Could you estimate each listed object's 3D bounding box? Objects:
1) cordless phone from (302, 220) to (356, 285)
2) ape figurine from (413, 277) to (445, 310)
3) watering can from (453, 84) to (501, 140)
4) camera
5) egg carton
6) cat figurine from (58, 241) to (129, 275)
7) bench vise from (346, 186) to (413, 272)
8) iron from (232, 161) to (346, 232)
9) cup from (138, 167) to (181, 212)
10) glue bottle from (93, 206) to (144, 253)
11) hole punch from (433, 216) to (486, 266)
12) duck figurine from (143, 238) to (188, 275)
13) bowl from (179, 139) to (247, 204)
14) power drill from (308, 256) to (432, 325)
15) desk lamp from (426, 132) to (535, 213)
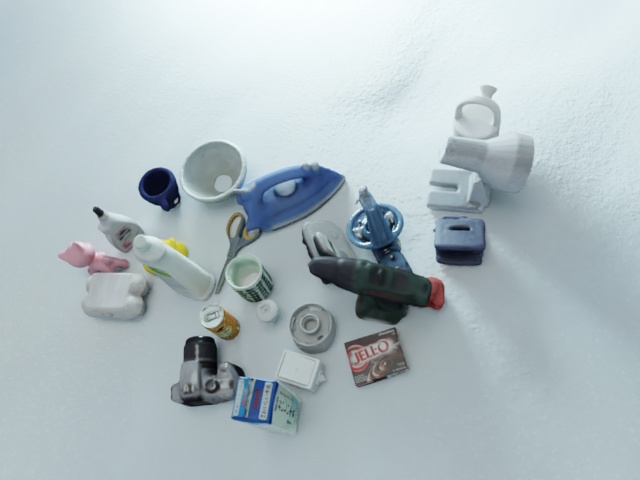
[{"bbox_3d":[0.011,0.004,1.193,0.094,0.185,0.147,-30,64,-2],"label":"cordless phone"},{"bbox_3d":[0.220,0.104,1.159,0.076,0.092,0.077,-41,65,-7],"label":"ape figurine"},{"bbox_3d":[0.337,-0.255,1.234,0.100,0.194,0.173,-4,66,10],"label":"watering can"},{"bbox_3d":[-0.234,0.265,1.177,0.143,0.101,0.137,-9,65,8],"label":"camera"},{"bbox_3d":[-0.465,0.127,1.301,0.150,0.069,0.107,-1,67,11],"label":"egg carton"},{"bbox_3d":[-0.529,0.042,1.324,0.127,0.118,0.067,14,70,17],"label":"cat figurine"},{"bbox_3d":[0.134,-0.013,1.156,0.121,0.220,0.207,-42,65,-8],"label":"bench vise"},{"bbox_3d":[-0.071,-0.123,1.289,0.258,0.142,0.118,-24,64,1],"label":"iron"},{"bbox_3d":[-0.368,-0.104,1.368,0.091,0.095,0.117,-27,64,-1],"label":"cup"},{"bbox_3d":[-0.473,-0.034,1.315,0.037,0.173,0.078,32,77,22],"label":"glue bottle"},{"bbox_3d":[0.289,-0.007,1.194,0.108,0.091,0.101,1,67,12],"label":"hole punch"},{"bbox_3d":[-0.366,0.031,1.314,0.104,0.086,0.077,-30,64,-2],"label":"duck figurine"},{"bbox_3d":[-0.246,-0.152,1.375,0.167,0.075,0.167,-4,66,10],"label":"bowl"},{"bbox_3d":[0.103,0.099,1.121,0.229,0.209,0.075,8,69,15],"label":"power drill"},{"bbox_3d":[0.322,-0.140,1.177,0.203,0.214,0.118,5,68,14],"label":"desk lamp"}]
